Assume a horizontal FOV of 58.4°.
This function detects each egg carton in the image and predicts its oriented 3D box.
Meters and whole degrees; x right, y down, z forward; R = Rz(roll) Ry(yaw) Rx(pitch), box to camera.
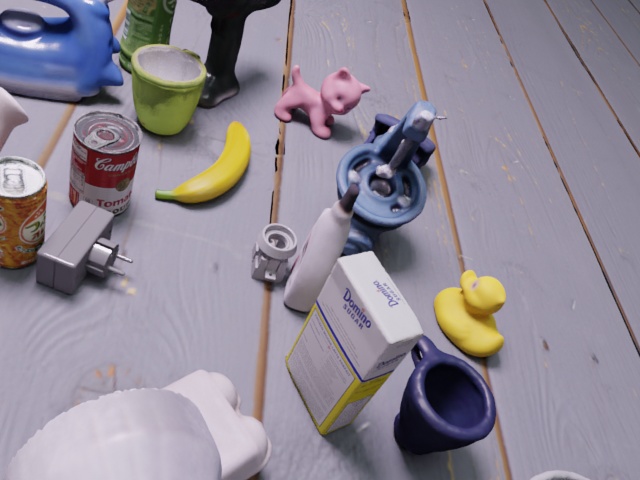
[{"bbox_3d":[-0.120,0.175,0.473,0.151,0.069,0.107,-23,63,-41],"label":"egg carton"}]

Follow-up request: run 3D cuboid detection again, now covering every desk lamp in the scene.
[{"bbox_3d":[-0.107,0.221,0.331,0.118,0.213,0.203,-6,53,-32],"label":"desk lamp"}]

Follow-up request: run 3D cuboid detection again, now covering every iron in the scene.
[{"bbox_3d":[-0.375,-0.269,0.707,0.259,0.141,0.118,1,49,-27],"label":"iron"}]

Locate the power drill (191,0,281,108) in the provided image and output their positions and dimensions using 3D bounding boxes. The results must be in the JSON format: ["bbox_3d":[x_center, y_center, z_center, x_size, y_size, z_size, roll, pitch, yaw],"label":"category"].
[{"bbox_3d":[-0.141,-0.299,0.809,0.075,0.208,0.230,35,43,6],"label":"power drill"}]

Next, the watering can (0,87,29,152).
[{"bbox_3d":[-0.349,-0.087,0.509,0.101,0.194,0.173,24,43,-5],"label":"watering can"}]

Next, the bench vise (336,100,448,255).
[{"bbox_3d":[0.083,-0.109,0.739,0.122,0.219,0.207,13,45,-17],"label":"bench vise"}]

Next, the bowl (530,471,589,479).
[{"bbox_3d":[0.230,0.308,0.528,0.168,0.074,0.167,15,45,-15],"label":"bowl"}]

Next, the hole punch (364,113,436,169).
[{"bbox_3d":[0.128,-0.159,0.905,0.108,0.091,0.101,33,43,5],"label":"hole punch"}]

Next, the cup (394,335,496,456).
[{"bbox_3d":[0.109,0.166,0.584,0.092,0.095,0.117,-4,52,-30],"label":"cup"}]

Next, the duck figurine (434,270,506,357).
[{"bbox_3d":[0.199,0.086,0.714,0.078,0.086,0.104,-9,55,-34],"label":"duck figurine"}]

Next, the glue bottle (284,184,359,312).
[{"bbox_3d":[0.006,0.002,0.627,0.037,0.173,0.078,19,44,-10],"label":"glue bottle"}]

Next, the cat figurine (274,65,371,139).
[{"bbox_3d":[0.008,-0.227,0.887,0.128,0.117,0.067,22,43,-8],"label":"cat figurine"}]
